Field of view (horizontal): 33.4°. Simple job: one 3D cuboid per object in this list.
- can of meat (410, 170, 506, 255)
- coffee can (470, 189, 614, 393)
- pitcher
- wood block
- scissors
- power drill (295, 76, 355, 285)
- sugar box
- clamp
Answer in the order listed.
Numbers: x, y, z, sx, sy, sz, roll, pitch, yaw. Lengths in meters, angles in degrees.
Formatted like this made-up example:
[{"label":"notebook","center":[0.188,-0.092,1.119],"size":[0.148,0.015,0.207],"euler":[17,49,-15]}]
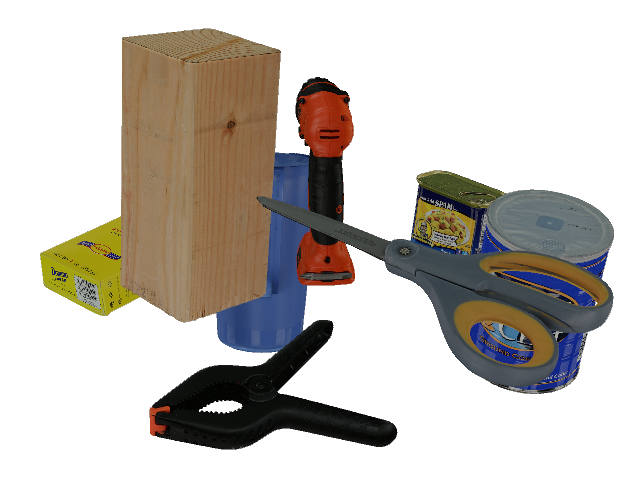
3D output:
[{"label":"can of meat","center":[0.150,-0.021,1.180],"size":[0.102,0.084,0.057],"euler":[25,29,38]},{"label":"coffee can","center":[0.181,0.043,0.898],"size":[0.103,0.140,0.103],"euler":[3,33,-2]},{"label":"pitcher","center":[-0.071,0.013,1.315],"size":[0.145,0.243,0.148],"euler":[12,15,37]},{"label":"wood block","center":[-0.097,-0.053,0.843],"size":[0.090,0.206,0.090],"euler":[-17,31,-42]},{"label":"scissors","center":[0.045,0.023,0.547],"size":[0.202,0.016,0.096],"euler":[11,42,16]},{"label":"power drill","center":[0.002,-0.062,1.057],"size":[0.057,0.188,0.184],"euler":[-2,19,-1]},{"label":"sugar box","center":[-0.184,0.010,1.081],"size":[0.093,0.048,0.175],"euler":[22,38,33]},{"label":"clamp","center":[-0.045,0.146,0.951],"size":[0.209,0.036,0.165],"euler":[-14,37,-25]}]
